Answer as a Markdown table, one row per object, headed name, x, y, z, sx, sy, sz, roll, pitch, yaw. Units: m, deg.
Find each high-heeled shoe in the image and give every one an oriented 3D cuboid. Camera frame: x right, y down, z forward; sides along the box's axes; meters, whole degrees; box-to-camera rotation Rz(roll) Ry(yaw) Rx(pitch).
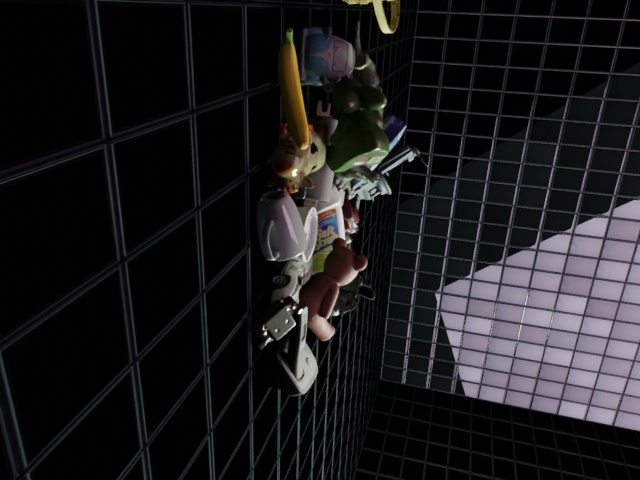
| name | x | y | z | sx | sy | sz | roll | pitch | yaw |
| --- | --- | --- | --- | --- | --- | --- | --- | --- | --- |
| high-heeled shoe | 0.120 | 0.077 | 1.568 | 0.086 | 0.249 | 0.145 | 27 | 93 | -34 |

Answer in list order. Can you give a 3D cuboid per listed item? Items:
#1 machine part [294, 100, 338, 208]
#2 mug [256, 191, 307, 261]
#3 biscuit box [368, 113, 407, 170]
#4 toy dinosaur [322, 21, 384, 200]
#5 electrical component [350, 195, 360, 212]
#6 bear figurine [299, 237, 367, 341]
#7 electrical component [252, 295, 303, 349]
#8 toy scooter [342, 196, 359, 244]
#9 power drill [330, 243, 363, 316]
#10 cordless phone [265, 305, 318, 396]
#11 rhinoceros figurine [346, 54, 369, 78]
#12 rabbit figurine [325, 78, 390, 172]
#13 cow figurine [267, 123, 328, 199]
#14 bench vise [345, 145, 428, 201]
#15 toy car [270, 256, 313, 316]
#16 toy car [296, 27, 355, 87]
| name | x | y | z | sx | sy | sz | roll | pitch | yaw |
| --- | --- | --- | --- | --- | --- | --- | --- | --- | --- |
| machine part | -0.005 | -0.165 | 1.109 | 0.079 | 0.079 | 0.243 | 10 | 87 | -77 |
| mug | -0.076 | -0.023 | 0.913 | 0.109 | 0.081 | 0.107 | -52 | 138 | -50 |
| biscuit box | 0.154 | -0.252 | 1.401 | 0.203 | 0.063 | 0.059 | -50 | 169 | -37 |
| toy dinosaur | 0.090 | -0.282 | 1.240 | 0.192 | 0.131 | 0.404 | 39 | 65 | -56 |
| electrical component | 0.091 | -0.123 | 1.608 | 0.119 | 0.048 | 0.075 | 60 | 39 | -72 |
| bear figurine | 0.021 | 0.103 | 1.187 | 0.196 | 0.120 | 0.131 | -47 | 144 | -11 |
| electrical component | -0.078 | 0.150 | 0.980 | 0.102 | 0.045 | 0.078 | -36 | 131 | -20 |
| toy scooter | 0.058 | -0.071 | 1.441 | 0.184 | 0.075 | 0.135 | -65 | 139 | -75 |
| power drill | 0.053 | 0.100 | 1.441 | 0.207 | 0.086 | 0.232 | -148 | -108 | -76 |
| cordless phone | -0.045 | 0.211 | 1.111 | 0.146 | 0.089 | 0.184 | -35 | 136 | -72 |
| rhinoceros figurine | 0.093 | -0.399 | 1.392 | 0.190 | 0.073 | 0.112 | 62 | 37 | -68 |
| rabbit figurine | 0.060 | -0.232 | 1.025 | 0.159 | 0.121 | 0.170 | 127 | -52 | -78 |
| cow figurine | -0.041 | -0.147 | 0.968 | 0.195 | 0.086 | 0.127 | -43 | 133 | -71 |
| bench vise | 0.166 | -0.197 | 1.491 | 0.129 | 0.241 | 0.223 | 61 | 4 | 29 |
| toy car | -0.053 | 0.075 | 1.094 | 0.202 | 0.056 | 0.073 | -64 | 158 | -52 |
| toy car | 0.016 | -0.347 | 1.039 | 0.161 | 0.103 | 0.109 | -33 | 131 | -70 |
